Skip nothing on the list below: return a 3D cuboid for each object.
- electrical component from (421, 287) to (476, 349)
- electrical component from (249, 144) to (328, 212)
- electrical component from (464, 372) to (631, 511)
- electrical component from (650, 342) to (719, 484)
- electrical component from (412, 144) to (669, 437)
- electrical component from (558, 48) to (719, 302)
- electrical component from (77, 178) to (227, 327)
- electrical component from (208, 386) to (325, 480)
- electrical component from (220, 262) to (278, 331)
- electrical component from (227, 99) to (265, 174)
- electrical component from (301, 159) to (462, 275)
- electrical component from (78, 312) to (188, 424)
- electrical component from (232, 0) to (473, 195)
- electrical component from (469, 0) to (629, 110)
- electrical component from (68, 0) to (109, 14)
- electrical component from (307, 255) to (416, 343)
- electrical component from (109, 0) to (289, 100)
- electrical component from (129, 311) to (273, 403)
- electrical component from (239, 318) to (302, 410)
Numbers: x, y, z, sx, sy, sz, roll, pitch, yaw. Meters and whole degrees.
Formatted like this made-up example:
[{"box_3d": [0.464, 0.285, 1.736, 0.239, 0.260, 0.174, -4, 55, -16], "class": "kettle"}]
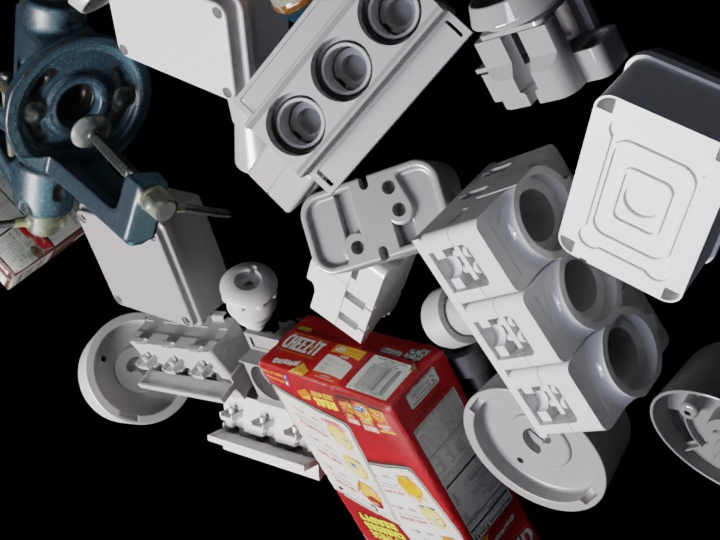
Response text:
[{"box_3d": [0.074, 0.028, 0.735, 0.045, 0.045, 0.055, 52, 144, -9], "class": "electrical component"}, {"box_3d": [-0.040, -0.095, 0.696, 0.075, 0.083, 0.047, 45, 144, 1], "class": "electrical component"}, {"box_3d": [0.133, 0.105, 0.738, 0.108, 0.060, 0.108, 26, 140, 24], "class": "electrical component"}, {"box_3d": [0.224, 0.092, 0.632, 0.099, 0.064, 0.099, 27, 140, 25], "class": "electrical component"}, {"box_3d": [0.114, 0.013, 0.642, 0.062, 0.089, 0.150, -16, 113, 51], "class": "electrical component"}, {"box_3d": [0.159, -0.050, 0.564, 0.078, 0.057, 0.113, 29, 141, 21], "class": "electrical component"}, {"box_3d": [-0.176, -0.016, 0.932, 0.109, 0.056, 0.108, 14, 134, 36], "class": "electrical component"}, {"box_3d": [-0.068, 0.138, 0.968, 0.121, 0.079, 0.063, 9, 109, 40], "class": "electrical component"}, {"box_3d": [-0.091, 0.027, 0.901, 0.048, 0.048, 0.062, 28, 147, 22], "class": "electrical component"}, {"box_3d": [-0.071, -0.105, 0.750, 0.044, 0.044, 0.065, 21, 139, 30], "class": "electrical component"}, {"box_3d": [0.019, -0.034, 0.692, 0.095, 0.059, 0.053, -17, 88, 21], "class": "electrical component"}, {"box_3d": [-0.222, 0.099, 1.052, 0.108, 0.108, 0.060, 52, 150, -9], "class": "electrical component"}, {"box_3d": [-0.003, -0.115, 0.614, 0.079, 0.063, 0.121, 43, 109, 3], "class": "electrical component"}, {"box_3d": [0.092, -0.124, 0.559, 0.078, 0.058, 0.057, -5, 124, 47], "class": "electrical component"}, {"box_3d": [-0.190, -0.217, 0.749, 0.057, 0.058, 0.078, 55, 144, -8], "class": "electrical component"}, {"box_3d": [0.000, 0.000, 0.777, 0.056, 0.050, 0.089, 35, 143, 13], "class": "electrical component"}, {"box_3d": [-0.108, -0.170, 0.713, 0.113, 0.057, 0.078, 25, 140, 26], "class": "electrical component"}, {"box_3d": [-0.147, 0.072, 0.966, 0.121, 0.078, 0.063, 3, 137, 43], "class": "electrical component"}, {"box_3d": [-0.060, 0.078, 0.901, 0.042, 0.064, 0.081, 11, 132, 41], "class": "electrical component"}]
